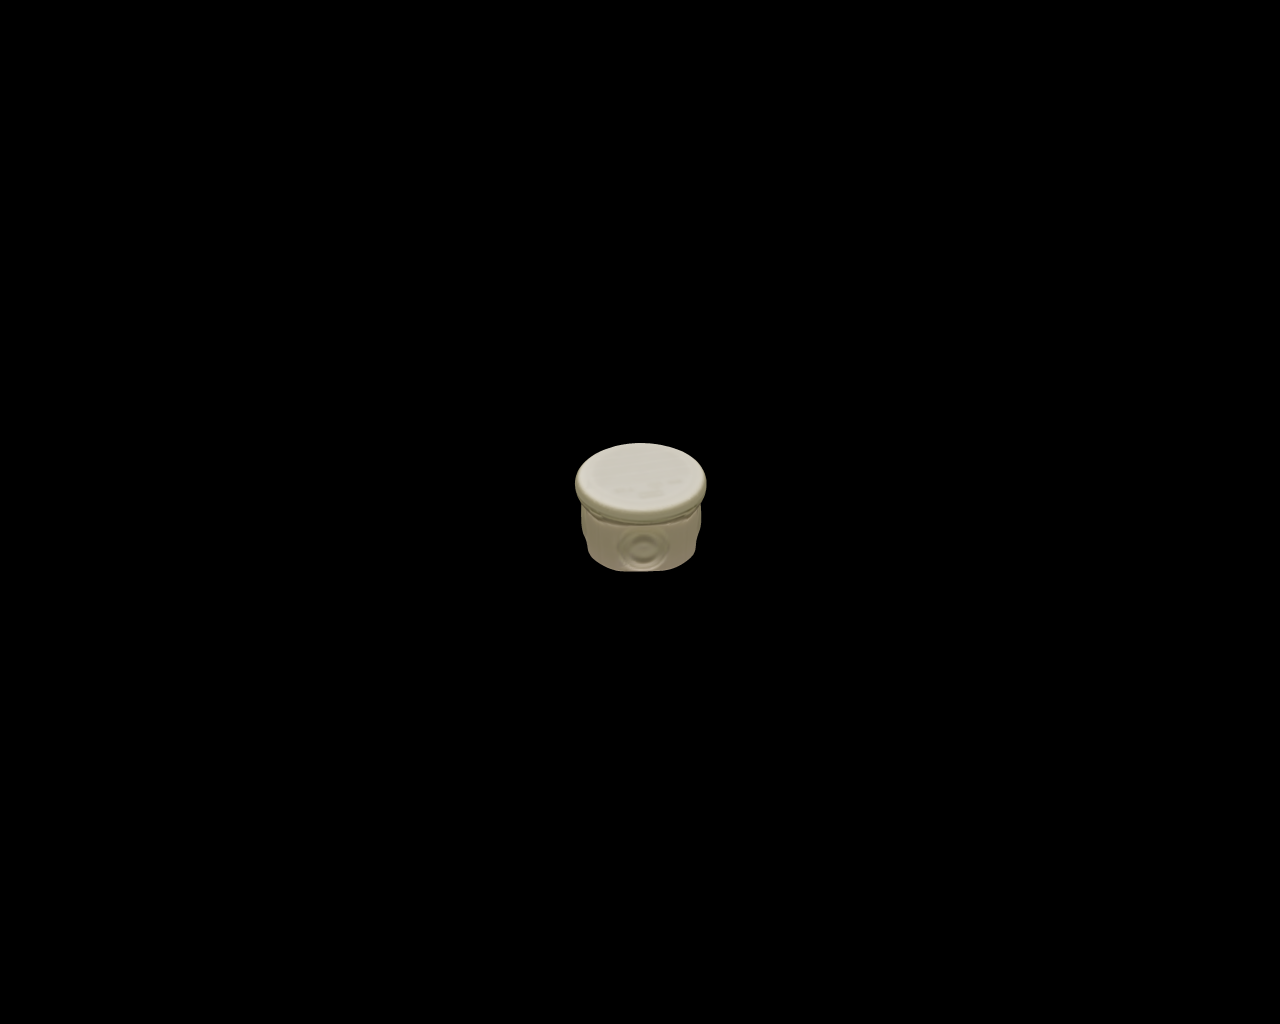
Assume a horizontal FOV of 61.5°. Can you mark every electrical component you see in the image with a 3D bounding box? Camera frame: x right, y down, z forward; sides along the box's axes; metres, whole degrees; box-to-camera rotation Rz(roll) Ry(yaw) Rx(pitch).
[{"bbox_3d":[0.001,-0.003,0.650,0.080,0.050,0.080,0,34,0],"label":"electrical component"}]
